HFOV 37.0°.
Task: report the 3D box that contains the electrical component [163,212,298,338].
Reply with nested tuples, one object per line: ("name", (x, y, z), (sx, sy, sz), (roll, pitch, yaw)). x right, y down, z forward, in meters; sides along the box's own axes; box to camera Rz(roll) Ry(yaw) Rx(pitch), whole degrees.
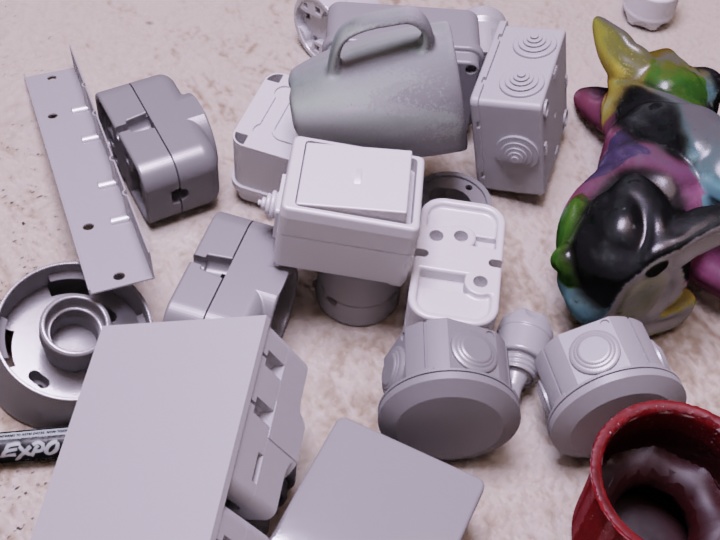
("electrical component", (-0.075, 0.017, 0.663), (0.059, 0.053, 0.095), (16, 53, 8))

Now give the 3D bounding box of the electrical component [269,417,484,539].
("electrical component", (0.008, 0.141, 0.577), (0.100, 0.048, 0.099), (23, 54, 13))

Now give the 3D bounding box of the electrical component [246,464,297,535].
("electrical component", (-0.057, 0.115, 0.596), (0.043, 0.043, 0.062), (3, 54, -2))

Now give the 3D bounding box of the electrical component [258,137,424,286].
("electrical component", (-0.012, -0.038, 0.639), (0.096, 0.061, 0.061), (9, 51, -3))

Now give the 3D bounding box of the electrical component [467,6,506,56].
("electrical component", (0.094, -0.174, 0.831), (0.040, 0.040, 0.046), (3, 58, -2))

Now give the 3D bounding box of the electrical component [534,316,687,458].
("electrical component", (0.143, 0.069, 0.624), (0.080, 0.080, 0.051), (-7, 48, -10))

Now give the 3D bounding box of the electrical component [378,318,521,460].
("electrical component", (0.050, 0.070, 0.617), (0.080, 0.080, 0.051), (3, 47, -2))

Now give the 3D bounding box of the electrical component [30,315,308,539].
("electrical component", (-0.098, 0.121, 0.543), (0.105, 0.060, 0.186), (-5, 56, 26))

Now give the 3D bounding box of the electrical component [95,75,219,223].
("electrical component", (-0.135, -0.085, 0.736), (0.059, 0.053, 0.095), (-21, 57, -19))

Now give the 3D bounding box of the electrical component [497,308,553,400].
("electrical component", (0.097, 0.056, 0.659), (0.035, 0.035, 0.061), (15, 55, 7))

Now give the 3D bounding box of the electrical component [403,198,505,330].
("electrical component", (0.058, 0.011, 0.674), (0.054, 0.059, 0.095), (8, 52, 3))

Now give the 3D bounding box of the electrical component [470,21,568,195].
("electrical component", (0.113, -0.111, 0.748), (0.048, 0.099, 0.099), (8, 52, 18))

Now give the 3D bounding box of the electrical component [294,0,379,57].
("electrical component", (-0.016, -0.192, 0.827), (0.047, 0.055, 0.055), (-31, 61, -29))

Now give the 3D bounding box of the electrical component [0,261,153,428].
("electrical component", (-0.172, 0.045, 0.642), (0.099, 0.064, 0.099), (8, 59, -13))

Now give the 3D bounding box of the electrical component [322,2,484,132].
("electrical component", (0.029, -0.143, 0.778), (0.113, 0.078, 0.057), (3, 50, -2))

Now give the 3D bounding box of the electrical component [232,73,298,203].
("electrical component", (-0.024, -0.078, 0.736), (0.113, 0.057, 0.078), (17, 53, 9))

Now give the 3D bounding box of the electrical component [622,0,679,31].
("electrical component", (0.239, -0.229, 0.869), (0.043, 0.062, 0.043), (2, 53, -3))

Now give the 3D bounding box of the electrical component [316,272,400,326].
("electrical component", (0.000, 0.000, 0.685), (0.055, 0.047, 0.055), (2, 53, -3))
